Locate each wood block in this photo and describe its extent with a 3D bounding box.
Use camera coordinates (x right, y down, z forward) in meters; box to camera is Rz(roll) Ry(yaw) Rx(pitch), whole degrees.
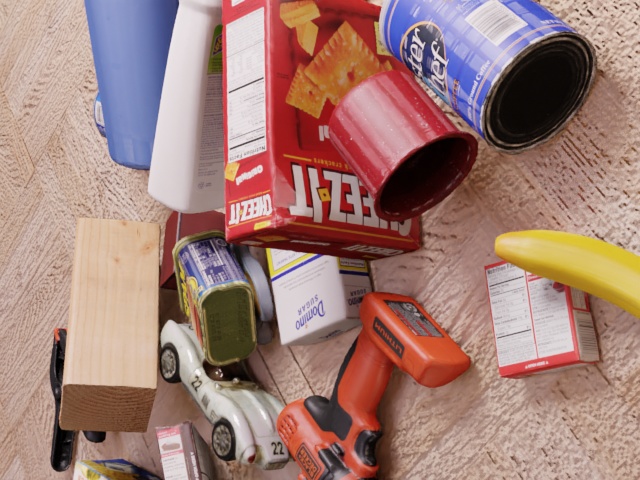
[{"bbox_3d":[-0.216,0.086,1.103,0.091,0.090,0.206,110,160,-49],"label":"wood block"}]

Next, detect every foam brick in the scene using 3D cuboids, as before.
[{"bbox_3d":[-0.129,0.010,1.088,0.053,0.051,0.078,140,136,-59],"label":"foam brick"}]

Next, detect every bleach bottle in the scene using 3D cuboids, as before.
[{"bbox_3d":[-0.091,-0.153,0.954,0.068,0.102,0.251,27,118,31],"label":"bleach bottle"}]

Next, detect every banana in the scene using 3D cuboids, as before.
[{"bbox_3d":[0.208,0.040,0.712,0.198,0.069,0.037,41,142,35],"label":"banana"}]

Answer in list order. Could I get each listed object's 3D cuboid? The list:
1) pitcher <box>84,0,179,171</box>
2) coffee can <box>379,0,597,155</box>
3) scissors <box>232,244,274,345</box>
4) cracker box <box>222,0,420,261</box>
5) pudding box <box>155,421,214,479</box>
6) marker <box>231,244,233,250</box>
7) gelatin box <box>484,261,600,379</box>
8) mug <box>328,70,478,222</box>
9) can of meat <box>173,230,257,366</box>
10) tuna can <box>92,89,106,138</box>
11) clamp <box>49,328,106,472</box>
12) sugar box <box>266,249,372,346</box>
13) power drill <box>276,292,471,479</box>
[{"bbox_3d":[-0.164,-0.197,1.080,0.149,0.145,0.243,-105,12,-67],"label":"pitcher"},{"bbox_3d":[0.124,-0.146,0.808,0.140,0.102,0.103,51,121,39],"label":"coffee can"},{"bbox_3d":[-0.075,0.001,1.025,0.096,0.016,0.202,147,110,-75],"label":"scissors"},{"bbox_3d":[0.004,-0.098,0.890,0.072,0.163,0.214,-15,73,48],"label":"cracker box"},{"bbox_3d":[-0.125,0.232,1.032,0.113,0.039,0.090,86,169,-66],"label":"pudding box"},{"bbox_3d":[-0.084,0.003,1.081,0.020,0.020,0.121,21,100,47],"label":"marker"},{"bbox_3d":[0.163,0.053,0.789,0.073,0.030,0.089,-21,68,45],"label":"gelatin box"},{"bbox_3d":[0.064,-0.071,0.822,0.093,0.117,0.081,-38,62,6],"label":"mug"},{"bbox_3d":[-0.098,0.056,1.012,0.084,0.057,0.102,-123,24,-48],"label":"can of meat"},{"bbox_3d":[-0.208,-0.145,1.190,0.034,0.085,0.086,28,105,45],"label":"tuna can"},{"bbox_3d":[-0.290,0.181,1.267,0.120,0.039,0.171,-25,66,43],"label":"clamp"},{"bbox_3d":[-0.006,0.001,0.975,0.094,0.048,0.176,-27,68,44],"label":"sugar box"},{"bbox_3d":[0.048,0.152,0.883,0.185,0.057,0.188,48,119,41],"label":"power drill"}]
